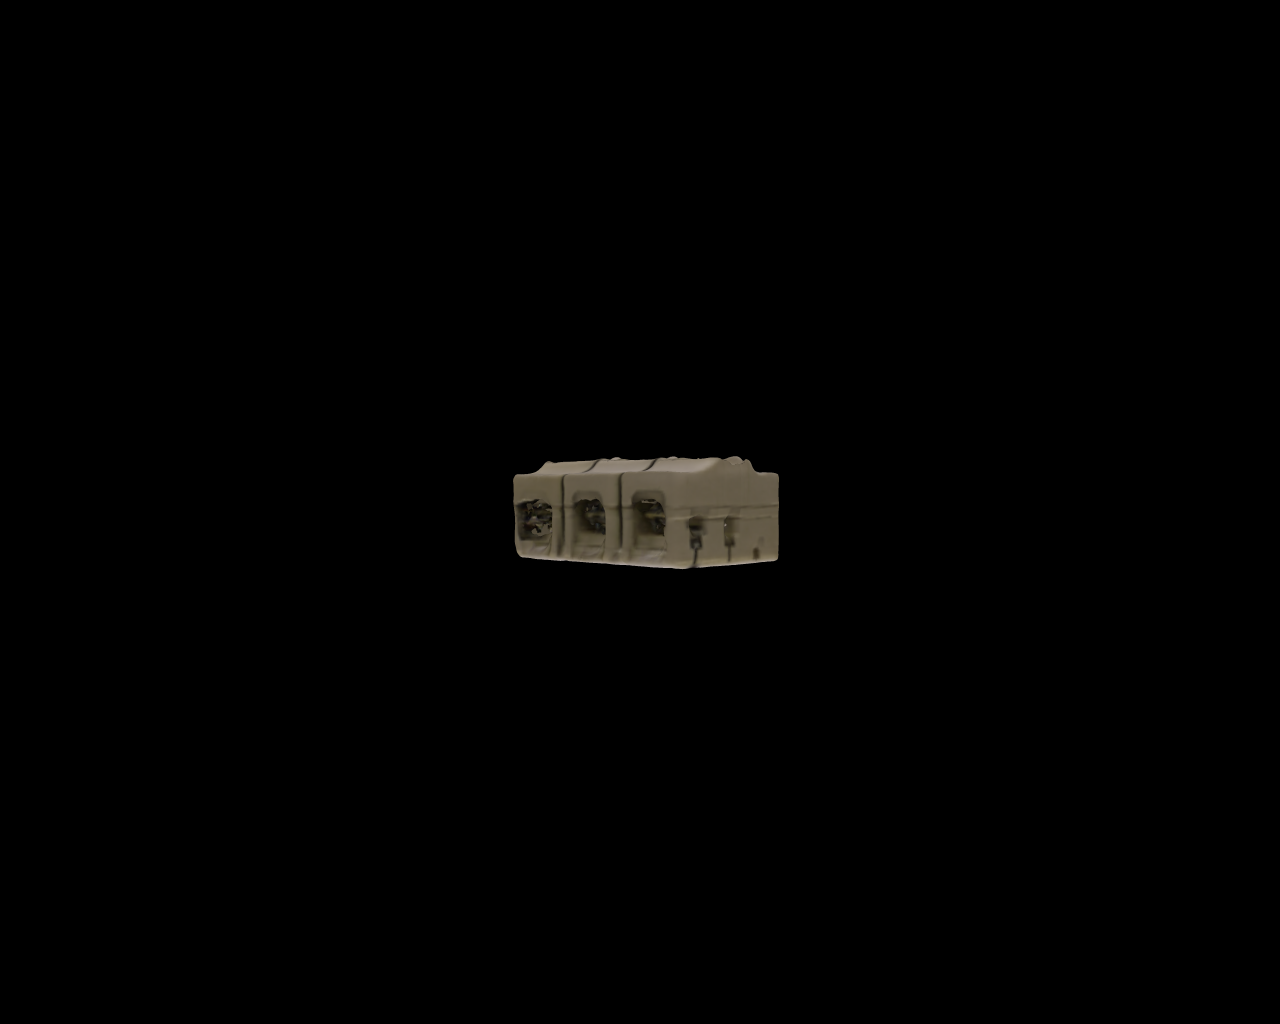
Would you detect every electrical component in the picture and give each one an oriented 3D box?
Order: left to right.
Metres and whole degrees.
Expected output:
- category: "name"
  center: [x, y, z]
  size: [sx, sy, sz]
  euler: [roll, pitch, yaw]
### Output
- category: "electrical component"
  center: [0.001, -0.003, 0.650]
  size: [0.089, 0.061, 0.150]
  euler: [-2, 3, -43]
